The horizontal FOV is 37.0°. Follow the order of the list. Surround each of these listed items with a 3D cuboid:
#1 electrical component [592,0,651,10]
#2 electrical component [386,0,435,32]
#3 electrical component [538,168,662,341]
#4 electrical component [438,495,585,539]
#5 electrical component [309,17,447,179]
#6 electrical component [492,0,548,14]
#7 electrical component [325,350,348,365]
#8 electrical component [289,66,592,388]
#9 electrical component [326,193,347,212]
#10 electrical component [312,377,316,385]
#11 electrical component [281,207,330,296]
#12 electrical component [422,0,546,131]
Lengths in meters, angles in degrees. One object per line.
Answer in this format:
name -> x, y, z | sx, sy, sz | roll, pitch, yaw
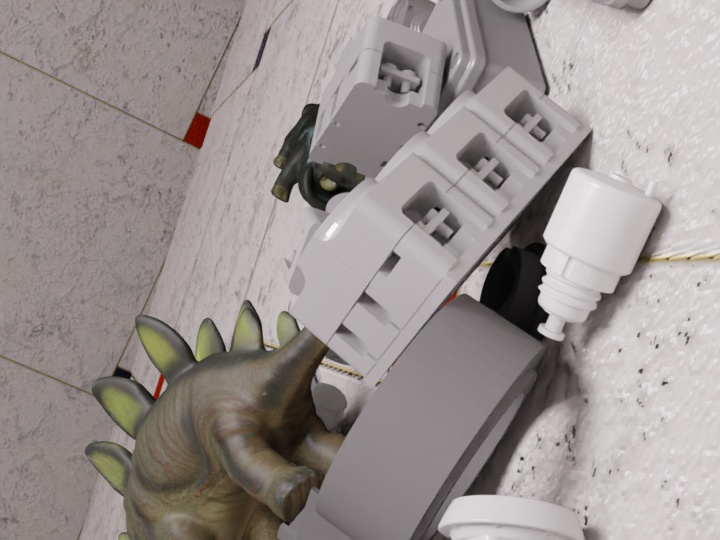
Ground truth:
electrical component -> 0.119, -0.183, 0.554 | 0.113, 0.057, 0.078 | -112, 42, -68
electrical component -> 0.044, -0.167, 0.819 | 0.080, 0.051, 0.080 | -162, 90, -75
electrical component -> 0.097, -0.007, 0.457 | 0.040, 0.040, 0.078 | -115, 45, -69
electrical component -> 0.057, 0.121, 0.416 | 0.078, 0.058, 0.057 | 136, 146, -61
electrical component -> 0.010, -0.102, 0.634 | 0.089, 0.050, 0.055 | 132, 152, -58
electrical component -> 0.098, -0.192, 0.676 | 0.065, 0.044, 0.044 | -88, 21, -60
electrical component -> -0.003, 0.035, 0.759 | 0.045, 0.045, 0.055 | 134, 151, -59
electrical component -> 0.038, -0.027, 0.523 | 0.150, 0.062, 0.089 | -45, -8, -43
electrical component -> -0.010, -0.027, 0.866 | 0.078, 0.040, 0.040 | -86, 21, -44
electrical component -> -0.071, 0.115, 0.877 | 0.096, 0.061, 0.061 | -119, 49, -70
electrical component -> 0.000, 0.000, 0.701 | 0.055, 0.089, 0.050 | -122, 52, -71
electrical component -> 0.061, -0.104, 0.671 | 0.108, 0.056, 0.108 | -91, 24, -52
